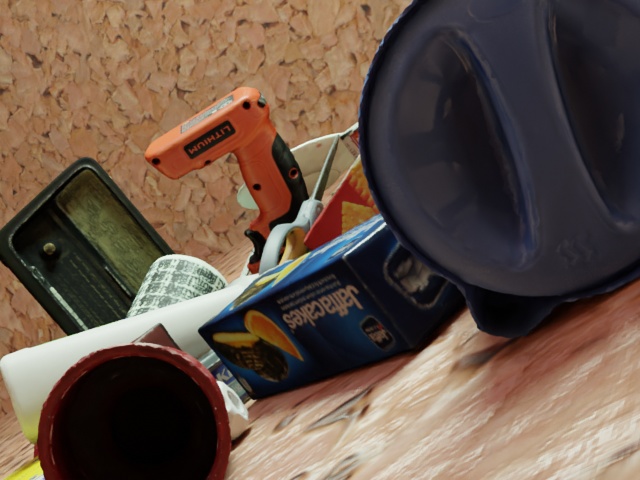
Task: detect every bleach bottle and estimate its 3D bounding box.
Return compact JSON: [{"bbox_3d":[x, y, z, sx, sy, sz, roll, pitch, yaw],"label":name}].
[{"bbox_3d":[-0.112,0.079,0.820,0.250,0.068,0.103,-20,-9,-15],"label":"bleach bottle"}]

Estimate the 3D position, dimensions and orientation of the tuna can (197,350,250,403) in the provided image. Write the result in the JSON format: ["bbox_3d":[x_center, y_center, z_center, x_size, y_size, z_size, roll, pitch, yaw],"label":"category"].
[{"bbox_3d":[-0.070,0.097,0.736,0.086,0.034,0.086,-36,4,3],"label":"tuna can"}]

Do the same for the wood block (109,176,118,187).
[{"bbox_3d":[-0.196,0.043,1.134,0.090,0.206,0.090,-37,4,-7],"label":"wood block"}]

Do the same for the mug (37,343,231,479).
[{"bbox_3d":[-0.094,0.108,0.549,0.081,0.093,0.117,129,158,-87],"label":"mug"}]

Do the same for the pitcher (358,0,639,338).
[{"bbox_3d":[0.098,-0.066,0.502,0.149,0.145,0.242,-38,1,11],"label":"pitcher"}]

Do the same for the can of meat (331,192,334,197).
[{"bbox_3d":[0.068,-0.049,1.071,0.084,0.057,0.102,-35,4,-13],"label":"can of meat"}]

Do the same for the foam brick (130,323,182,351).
[{"bbox_3d":[-0.105,0.103,0.669,0.053,0.078,0.051,-35,6,39],"label":"foam brick"}]

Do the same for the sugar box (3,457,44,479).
[{"bbox_3d":[-0.198,0.185,0.714,0.093,0.048,0.176,-35,3,-6],"label":"sugar box"}]

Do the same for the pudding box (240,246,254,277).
[{"bbox_3d":[-0.050,0.028,1.004,0.090,0.039,0.113,-145,78,-84],"label":"pudding box"}]

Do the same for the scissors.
[{"bbox_3d":[-0.005,0.001,0.798,0.016,0.096,0.201,-1,26,18],"label":"scissors"}]

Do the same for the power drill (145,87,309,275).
[{"bbox_3d":[-0.061,-0.015,0.876,0.184,0.187,0.057,-33,19,1],"label":"power drill"}]

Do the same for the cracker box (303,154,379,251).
[{"bbox_3d":[0.090,-0.082,0.771,0.214,0.072,0.164,-55,-4,25],"label":"cracker box"}]

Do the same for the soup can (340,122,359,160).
[{"bbox_3d":[0.073,-0.070,0.943,0.068,0.102,0.068,-36,5,3],"label":"soup can"}]

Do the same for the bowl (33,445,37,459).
[{"bbox_3d":[-0.183,0.152,0.895,0.162,0.055,0.162,-36,4,3],"label":"bowl"}]
